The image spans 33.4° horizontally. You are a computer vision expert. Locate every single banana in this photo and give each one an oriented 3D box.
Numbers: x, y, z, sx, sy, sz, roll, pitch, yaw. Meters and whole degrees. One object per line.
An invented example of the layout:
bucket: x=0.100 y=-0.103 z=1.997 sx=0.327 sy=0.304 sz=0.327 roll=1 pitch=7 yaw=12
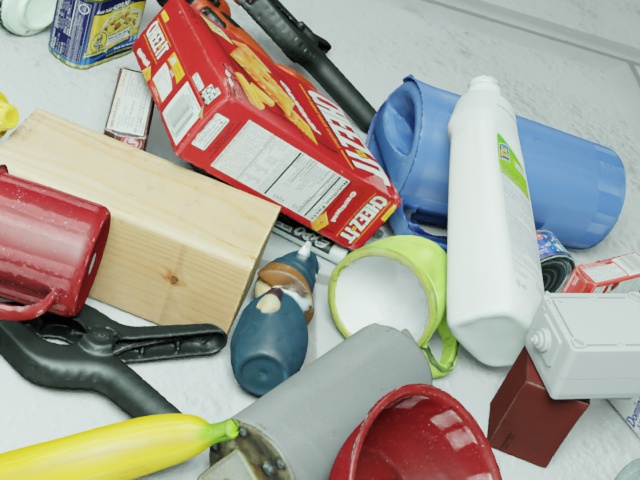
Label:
banana: x=-0.151 y=0.135 z=0.652 sx=0.197 sy=0.070 sz=0.037 roll=-13 pitch=72 yaw=-18

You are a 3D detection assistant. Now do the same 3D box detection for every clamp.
clamp: x=-0.023 y=-0.212 z=1.131 sx=0.209 sy=0.036 sz=0.165 roll=38 pitch=16 yaw=-39
clamp: x=-0.151 y=0.086 z=0.739 sx=0.171 sy=0.039 sz=0.120 roll=10 pitch=28 yaw=-8

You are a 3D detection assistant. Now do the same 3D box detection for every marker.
marker: x=-0.006 y=0.001 z=0.947 sx=0.121 sy=0.020 sz=0.020 roll=28 pitch=36 yaw=7

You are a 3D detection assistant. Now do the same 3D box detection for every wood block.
wood block: x=-0.148 y=-0.009 z=0.822 sx=0.206 sy=0.091 sz=0.090 roll=22 pitch=36 yaw=0

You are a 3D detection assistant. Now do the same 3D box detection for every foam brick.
foam brick: x=0.168 y=0.127 z=0.826 sx=0.053 sy=0.078 sz=0.051 roll=22 pitch=37 yaw=-1

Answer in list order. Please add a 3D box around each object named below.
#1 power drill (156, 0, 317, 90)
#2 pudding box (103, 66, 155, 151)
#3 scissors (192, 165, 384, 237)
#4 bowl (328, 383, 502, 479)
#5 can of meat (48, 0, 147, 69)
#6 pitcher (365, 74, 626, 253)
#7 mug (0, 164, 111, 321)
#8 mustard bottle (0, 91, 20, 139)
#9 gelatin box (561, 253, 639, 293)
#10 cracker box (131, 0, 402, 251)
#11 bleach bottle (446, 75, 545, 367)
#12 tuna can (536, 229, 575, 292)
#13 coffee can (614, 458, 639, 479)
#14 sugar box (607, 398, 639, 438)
power drill: x=-0.092 y=-0.202 z=1.058 sx=0.188 sy=0.057 sz=0.184 roll=49 pitch=9 yaw=14
pudding box: x=-0.166 y=-0.082 z=0.907 sx=0.039 sy=0.090 sz=0.113 roll=12 pitch=36 yaw=-12
scissors: x=-0.042 y=-0.050 z=0.997 sx=0.202 sy=0.016 sz=0.096 roll=39 pitch=40 yaw=22
bowl: x=0.053 y=0.176 z=0.682 sx=0.161 sy=0.055 sz=0.162 roll=20 pitch=62 yaw=-43
can of meat: x=-0.221 y=-0.227 z=1.072 sx=0.057 sy=0.084 sz=0.101 roll=35 pitch=37 yaw=17
pitcher: x=0.170 y=-0.056 z=1.036 sx=0.242 sy=0.149 sz=0.145 roll=13 pitch=15 yaw=-19
mug: x=-0.196 y=0.011 z=0.723 sx=0.081 sy=0.093 sz=0.117 roll=18 pitch=37 yaw=-4
mustard bottle: x=-0.305 y=-0.101 z=0.819 sx=0.192 sy=0.058 sz=0.096 roll=9 pitch=28 yaw=30
gelatin box: x=0.253 y=0.052 z=0.973 sx=0.089 sy=0.073 sz=0.030 roll=-10 pitch=46 yaw=-36
cracker box: x=-0.044 y=-0.099 z=0.914 sx=0.213 sy=0.072 sz=0.164 roll=28 pitch=24 yaw=-40
bleach bottle: x=0.146 y=-0.028 z=0.897 sx=0.102 sy=0.068 sz=0.251 roll=42 pitch=41 yaw=-46
tuna can: x=0.184 y=0.033 z=0.950 sx=0.085 sy=0.086 sz=0.034 roll=-5 pitch=46 yaw=-34
coffee can: x=0.276 y=0.221 z=0.739 sx=0.140 sy=0.103 sz=0.102 roll=19 pitch=35 yaw=-6
sugar box: x=0.327 y=0.172 z=0.880 sx=0.093 sy=0.048 sz=0.176 roll=-5 pitch=45 yaw=-32
